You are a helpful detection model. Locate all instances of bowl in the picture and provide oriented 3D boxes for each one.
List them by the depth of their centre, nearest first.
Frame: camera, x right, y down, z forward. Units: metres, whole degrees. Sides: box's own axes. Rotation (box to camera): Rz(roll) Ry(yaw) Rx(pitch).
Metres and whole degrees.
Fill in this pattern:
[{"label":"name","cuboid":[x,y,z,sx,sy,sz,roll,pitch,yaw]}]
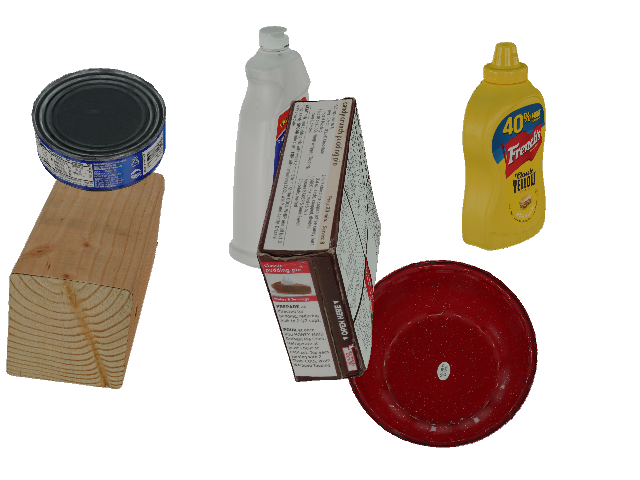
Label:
[{"label":"bowl","cuboid":[0.098,0.099,0.873,0.162,0.162,0.055,0,7,6]}]

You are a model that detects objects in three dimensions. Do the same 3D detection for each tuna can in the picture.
[{"label":"tuna can","cuboid":[-0.144,-0.073,0.702,0.086,0.086,0.034,0,-41,-7]}]

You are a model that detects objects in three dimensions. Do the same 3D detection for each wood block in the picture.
[{"label":"wood block","cuboid":[-0.187,0.020,0.873,0.090,0.091,0.206,9,27,-6]}]

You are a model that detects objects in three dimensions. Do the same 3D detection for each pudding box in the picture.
[{"label":"pudding box","cuboid":[0.003,-0.002,0.523,0.039,0.090,0.113,-5,43,11]}]

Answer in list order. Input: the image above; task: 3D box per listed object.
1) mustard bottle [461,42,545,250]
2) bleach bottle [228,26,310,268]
[{"label":"mustard bottle","cuboid":[0.176,-0.093,1.019,0.096,0.192,0.058,-21,27,-36]},{"label":"bleach bottle","cuboid":[-0.053,-0.102,1.150,0.068,0.251,0.102,20,32,36]}]
